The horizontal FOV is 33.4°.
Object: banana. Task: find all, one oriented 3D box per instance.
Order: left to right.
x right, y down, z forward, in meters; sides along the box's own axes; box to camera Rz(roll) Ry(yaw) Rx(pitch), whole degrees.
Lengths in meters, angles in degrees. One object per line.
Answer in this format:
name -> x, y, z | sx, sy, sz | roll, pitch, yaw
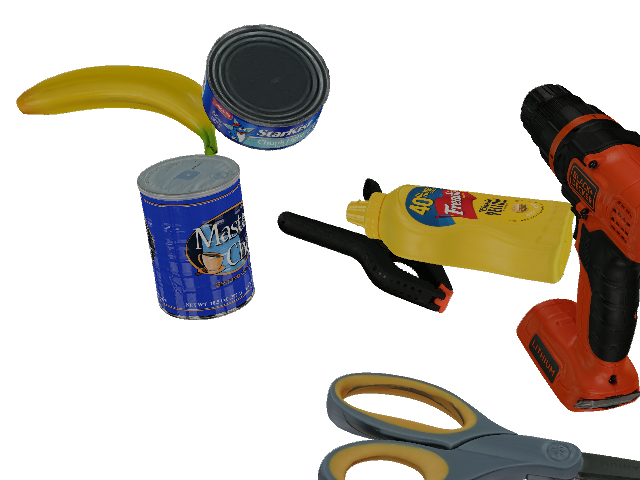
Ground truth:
banana -> -0.167, -0.123, 0.924 | 0.198, 0.037, 0.069 | 13, 49, 19

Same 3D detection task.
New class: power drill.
power drill -> 0.176, 0.006, 0.719 | 0.057, 0.188, 0.184 | -9, 35, -11

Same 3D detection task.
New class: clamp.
clamp -> 0.062, 0.010, 1.225 | 0.164, 0.036, 0.210 | -18, 51, -37

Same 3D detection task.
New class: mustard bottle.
mustard bottle -> 0.115, -0.011, 0.912 | 0.192, 0.058, 0.096 | 8, 29, 18

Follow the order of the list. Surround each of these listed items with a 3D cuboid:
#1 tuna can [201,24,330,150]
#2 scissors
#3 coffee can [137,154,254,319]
tuna can -> -0.038, -0.105, 0.735 | 0.086, 0.086, 0.034 | 0, -29, -15
scissors -> 0.087, 0.103, 0.449 | 0.202, 0.016, 0.096 | 16, 33, 23
coffee can -> -0.125, -0.005, 1.091 | 0.103, 0.140, 0.103 | -5, 26, 2
